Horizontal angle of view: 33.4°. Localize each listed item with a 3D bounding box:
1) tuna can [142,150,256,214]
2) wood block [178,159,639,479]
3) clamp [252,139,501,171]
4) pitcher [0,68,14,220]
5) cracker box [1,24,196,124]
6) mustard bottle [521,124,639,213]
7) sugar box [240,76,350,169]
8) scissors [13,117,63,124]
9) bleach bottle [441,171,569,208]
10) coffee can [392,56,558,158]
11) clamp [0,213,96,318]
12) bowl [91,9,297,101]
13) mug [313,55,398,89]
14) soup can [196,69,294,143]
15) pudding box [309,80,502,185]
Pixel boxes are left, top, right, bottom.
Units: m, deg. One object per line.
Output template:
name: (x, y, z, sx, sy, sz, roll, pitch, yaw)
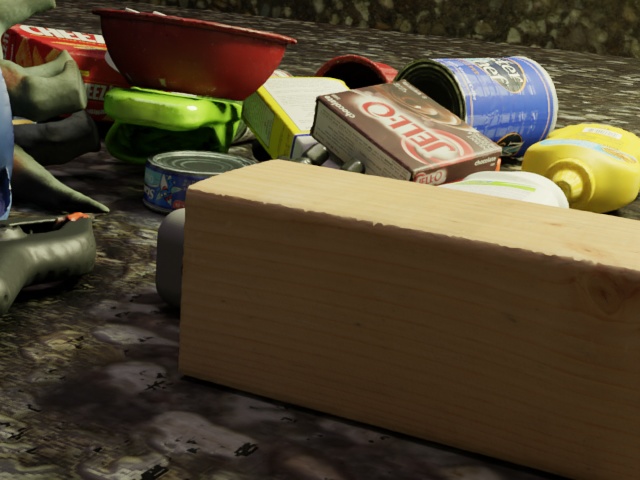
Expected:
tuna can: (-0.088, -0.042, 0.793, 0.086, 0.034, 0.086, 5, 15, -2)
wood block: (0.050, 0.028, 0.466, 0.206, 0.091, 0.090, 11, 16, 23)
clamp: (0.056, -0.074, 0.946, 0.210, 0.036, 0.164, 17, 21, 37)
pitcher: (-0.309, -0.052, 0.621, 0.242, 0.145, 0.149, -14, 12, -41)
cracker box: (-0.228, -0.173, 1.123, 0.163, 0.072, 0.214, 3, 16, -34)
mustard bottle: (0.220, -0.057, 0.891, 0.096, 0.058, 0.191, 16, 18, 20)
sugar box: (0.009, -0.077, 0.855, 0.093, 0.048, 0.176, -2, 34, -24)
scissors: (-0.270, -0.114, 1.040, 0.096, 0.016, 0.201, 16, 19, 38)
bleach bottle: (0.111, -0.007, 0.670, 0.103, 0.068, 0.250, 11, 14, 24)
coffee can: (0.149, -0.127, 1.041, 0.140, 0.103, 0.103, -9, 20, -41)
clamp: (-0.167, 0.012, 0.561, 0.120, 0.039, 0.171, 15, 18, 29)
bowl: (-0.102, -0.143, 0.843, 0.162, 0.055, 0.162, 8, 7, -1)
mug: (0.054, -0.138, 1.099, 0.117, 0.093, 0.081, 25, 16, 17)
soup can: (-0.070, -0.135, 1.077, 0.069, 0.068, 0.102, 13, 18, 29)
pudding box: (0.061, -0.072, 0.778, 0.089, 0.039, 0.114, -15, 41, -37)
